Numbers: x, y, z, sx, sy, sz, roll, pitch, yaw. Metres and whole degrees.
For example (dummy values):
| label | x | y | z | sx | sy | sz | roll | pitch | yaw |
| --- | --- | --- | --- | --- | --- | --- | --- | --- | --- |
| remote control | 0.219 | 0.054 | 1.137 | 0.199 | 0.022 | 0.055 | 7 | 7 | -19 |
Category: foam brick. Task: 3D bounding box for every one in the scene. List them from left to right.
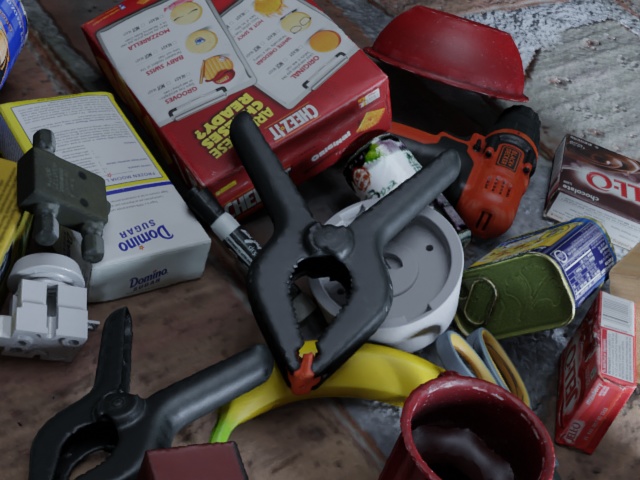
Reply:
| label | x | y | z | sx | sy | sz | roll | pitch | yaw |
| --- | --- | --- | --- | --- | --- | --- | --- | --- | --- |
| foam brick | -0.069 | 0.153 | 0.569 | 0.052 | 0.078 | 0.051 | -2 | 43 | -25 |

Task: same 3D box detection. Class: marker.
| label | x | y | z | sx | sy | sz | roll | pitch | yaw |
| --- | --- | --- | --- | --- | --- | --- | --- | --- | --- |
| marker | -0.050 | 0.009 | 0.751 | 0.121 | 0.020 | 0.020 | 47 | 43 | -1 |

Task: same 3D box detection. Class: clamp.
| label | x | y | z | sx | sy | sz | roll | pitch | yaw |
| --- | --- | --- | --- | --- | --- | --- | --- | --- | --- |
| clamp | -0.104 | 0.105 | 0.625 | 0.120 | 0.039 | 0.171 | 2 | 40 | 21 |
| clamp | -0.005 | 0.001 | 0.707 | 0.164 | 0.036 | 0.210 | 15 | 57 | 5 |

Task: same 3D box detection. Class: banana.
| label | x | y | z | sx | sy | sz | roll | pitch | yaw |
| --- | --- | --- | --- | --- | --- | --- | --- | --- | --- |
| banana | 0.014 | 0.098 | 0.699 | 0.197 | 0.037 | 0.069 | -3 | 70 | -20 |

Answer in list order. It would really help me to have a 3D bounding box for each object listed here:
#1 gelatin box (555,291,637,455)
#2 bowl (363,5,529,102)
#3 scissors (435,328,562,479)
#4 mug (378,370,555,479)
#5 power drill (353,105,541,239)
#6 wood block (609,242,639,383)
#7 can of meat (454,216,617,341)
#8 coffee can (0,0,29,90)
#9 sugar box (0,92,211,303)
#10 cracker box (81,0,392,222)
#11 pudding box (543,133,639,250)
| label | x | y | z | sx | sy | sz | roll | pitch | yaw |
| --- | --- | --- | --- | --- | --- | --- | --- | --- | --- |
| gelatin box | 0.190 | 0.091 | 0.740 | 0.030 | 0.073 | 0.089 | 19 | 40 | 1 |
| bowl | 0.124 | -0.178 | 0.988 | 0.162 | 0.055 | 0.162 | 16 | 15 | -5 |
| scissors | 0.129 | 0.131 | 0.690 | 0.096 | 0.016 | 0.202 | 27 | 30 | -39 |
| mug | 0.080 | 0.133 | 0.643 | 0.093 | 0.082 | 0.117 | 7 | 42 | -14 |
| power drill | 0.098 | -0.092 | 0.925 | 0.188 | 0.057 | 0.184 | 22 | 37 | 6 |
| wood block | 0.318 | 0.060 | 0.743 | 0.206 | 0.091 | 0.090 | 10 | 29 | 37 |
| can of meat | 0.155 | 0.027 | 0.781 | 0.083 | 0.102 | 0.057 | -31 | 98 | -45 |
| coffee can | -0.285 | -0.133 | 0.791 | 0.102 | 0.103 | 0.140 | 13 | 40 | -7 |
| sugar box | -0.161 | -0.035 | 0.774 | 0.093 | 0.048 | 0.176 | -13 | 53 | -32 |
| cracker box | -0.069 | -0.131 | 0.854 | 0.164 | 0.072 | 0.214 | -32 | 58 | -11 |
| pudding box | 0.257 | -0.038 | 0.938 | 0.113 | 0.039 | 0.090 | 20 | 40 | 3 |
